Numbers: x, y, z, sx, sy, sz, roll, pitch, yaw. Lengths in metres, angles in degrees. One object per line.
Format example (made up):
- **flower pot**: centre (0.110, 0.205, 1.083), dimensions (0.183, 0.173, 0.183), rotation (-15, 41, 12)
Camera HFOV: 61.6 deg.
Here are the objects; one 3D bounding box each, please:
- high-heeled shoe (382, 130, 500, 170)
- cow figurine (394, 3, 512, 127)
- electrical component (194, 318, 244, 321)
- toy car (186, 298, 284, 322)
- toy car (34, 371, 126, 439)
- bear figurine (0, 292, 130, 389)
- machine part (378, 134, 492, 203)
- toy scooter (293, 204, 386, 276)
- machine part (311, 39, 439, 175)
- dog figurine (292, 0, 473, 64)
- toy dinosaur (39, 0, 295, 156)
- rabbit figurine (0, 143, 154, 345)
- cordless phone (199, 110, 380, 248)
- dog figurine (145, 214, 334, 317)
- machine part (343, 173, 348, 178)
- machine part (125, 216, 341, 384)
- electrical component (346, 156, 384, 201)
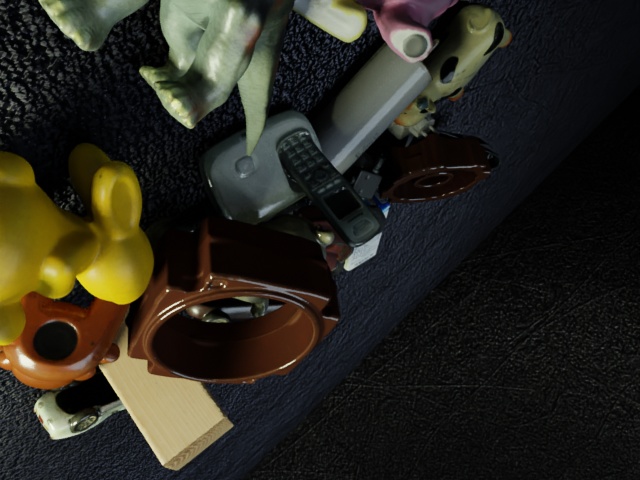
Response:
- **high-heeled shoe**: centre (0.211, -0.144, 0.915), dimensions (0.249, 0.145, 0.086), rotation (-26, 141, -52)
- **cow figurine**: centre (0.171, -0.237, 0.746), dimensions (0.195, 0.085, 0.127), rotation (-47, 166, 21)
- **electrical component**: centre (-0.132, 0.106, 0.824), dimensions (0.115, 0.134, 0.058), rotation (-30, -171, -38)
- **toy car**: centre (-0.097, 0.089, 0.772), dimensions (0.202, 0.089, 0.053), rotation (2, 130, -37)
- **toy car**: centre (-0.315, 0.226, 0.800), dimensions (0.201, 0.074, 0.056), rotation (-14, 142, -54)
- **bear figurine**: centre (-0.275, 0.094, 0.573), dimensions (0.196, 0.120, 0.132), rotation (-26, -130, 62)
- **machine part**: centre (0.178, -0.110, 0.857), dimensions (0.179, 0.056, 0.179), rotation (-7, 166, -2)
- **toy scooter**: centre (-0.002, -0.002, 0.796), dimensions (0.135, 0.075, 0.184), rotation (4, 149, -34)
- **machine part**: centre (0.057, -0.166, 0.681), dimensions (0.243, 0.079, 0.079), rotation (-46, 161, 8)
- **dog figurine**: centre (0.071, -0.262, 0.486), dimensions (0.219, 0.192, 0.108), rotation (-72, -176, -46)
- **toy dinosaur**: centre (-0.074, -0.186, 0.344), dimensions (0.192, 0.131, 0.404), rotation (-44, 167, 5)
- **rabbit figurine**: centre (-0.214, -0.002, 0.451), dimensions (0.173, 0.122, 0.162), rotation (24, 91, -48)
- **cordless phone**: centre (-0.033, -0.045, 0.604), dimensions (0.146, 0.184, 0.088), rotation (-33, 163, -27)
- **dog figurine**: centre (-0.095, 0.008, 0.641), dimensions (0.172, 0.121, 0.190), rotation (-41, 145, 15)
- **machine part**: centre (0.012, -0.087, 0.798), dimensions (0.084, 0.039, 0.138), rotation (-59, 162, -20)
- **machine part**: centre (-0.095, 0.078, 0.590), dimensions (0.201, 0.087, 0.201), rotation (14, 134, -30)
- **electrical component**: centre (0.063, -0.088, 0.822), dimensions (0.063, 0.021, 0.094), rotation (9, 113, -50)
